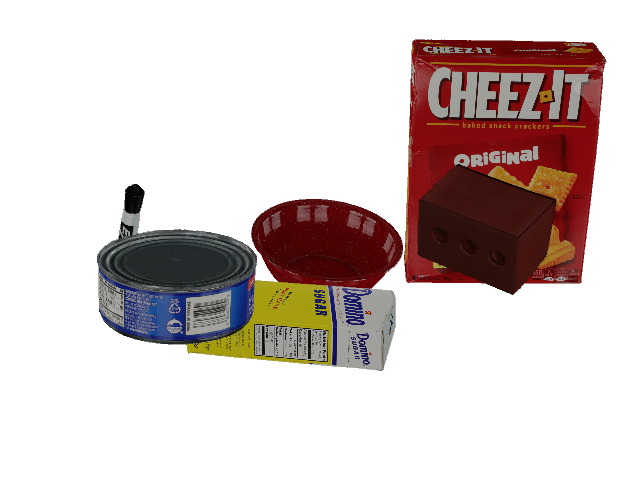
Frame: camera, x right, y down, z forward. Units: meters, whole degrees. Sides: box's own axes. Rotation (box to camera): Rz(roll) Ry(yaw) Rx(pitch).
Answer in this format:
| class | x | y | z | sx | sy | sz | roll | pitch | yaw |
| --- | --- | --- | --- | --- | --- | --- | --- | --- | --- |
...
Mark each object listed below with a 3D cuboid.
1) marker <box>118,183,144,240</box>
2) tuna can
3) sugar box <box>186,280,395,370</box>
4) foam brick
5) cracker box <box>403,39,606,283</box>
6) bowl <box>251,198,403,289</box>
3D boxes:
| class | x | y | z | sx | sy | sz | roll | pitch | yaw |
| --- | --- | --- | --- | --- | --- | --- | --- | --- | --- |
| marker | -0.192 | -0.005 | 1.063 | 0.020 | 0.121 | 0.020 | 11 | 36 | -8 |
| tuna can | -0.078 | 0.024 | 0.580 | 0.086 | 0.034 | 0.086 | 3 | 20 | -1 |
| sugar box | -0.024 | 0.071 | 0.952 | 0.176 | 0.048 | 0.093 | 1 | 20 | 10 |
| foam brick | 0.113 | -0.008 | 0.731 | 0.078 | 0.053 | 0.051 | 23 | 45 | 28 |
| cracker box | 0.160 | -0.067 | 0.959 | 0.164 | 0.214 | 0.072 | 1 | 23 | 2 |
| bowl | 0.005 | 0.018 | 1.139 | 0.162 | 0.055 | 0.162 | 5 | 32 | -3 |
